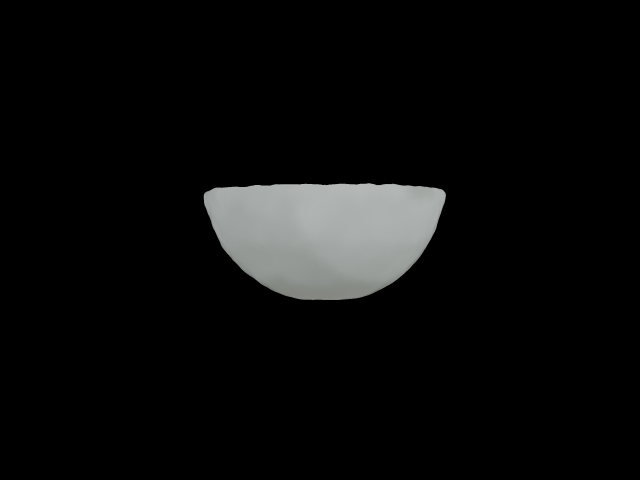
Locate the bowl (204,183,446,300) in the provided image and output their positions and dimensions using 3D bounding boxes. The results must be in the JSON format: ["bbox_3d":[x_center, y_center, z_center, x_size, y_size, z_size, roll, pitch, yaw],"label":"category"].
[{"bbox_3d":[0.004,0.001,0.400,0.167,0.075,0.167,0,2,0],"label":"bowl"}]
